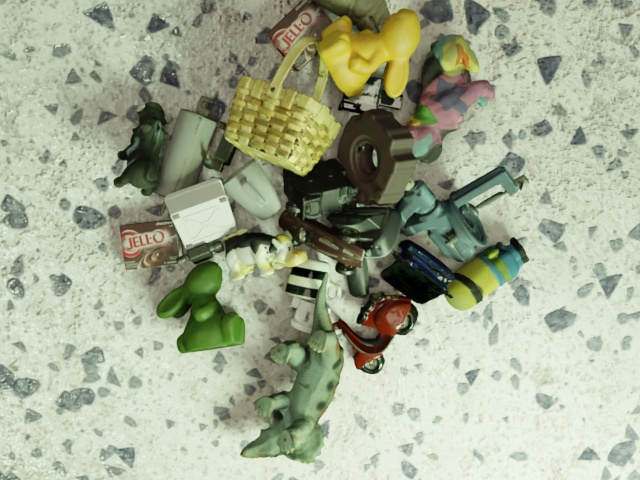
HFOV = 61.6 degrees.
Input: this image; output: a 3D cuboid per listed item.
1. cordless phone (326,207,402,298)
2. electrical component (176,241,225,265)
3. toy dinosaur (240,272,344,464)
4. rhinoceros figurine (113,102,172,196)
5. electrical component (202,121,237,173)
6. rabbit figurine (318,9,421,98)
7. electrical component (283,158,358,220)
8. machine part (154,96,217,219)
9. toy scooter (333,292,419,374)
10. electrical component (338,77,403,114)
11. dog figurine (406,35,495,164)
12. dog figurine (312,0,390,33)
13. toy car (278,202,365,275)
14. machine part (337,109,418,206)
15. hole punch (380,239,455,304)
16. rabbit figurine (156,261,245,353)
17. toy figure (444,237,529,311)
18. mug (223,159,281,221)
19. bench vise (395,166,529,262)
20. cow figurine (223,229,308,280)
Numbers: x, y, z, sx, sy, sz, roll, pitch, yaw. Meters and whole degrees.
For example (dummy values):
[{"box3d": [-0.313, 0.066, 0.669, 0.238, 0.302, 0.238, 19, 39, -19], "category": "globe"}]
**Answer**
[{"box3d": [0.090, 0.030, 1.029, 0.089, 0.147, 0.184, -21, 107, -43], "category": "cordless phone"}, {"box3d": [-0.235, 0.028, 1.055, 0.094, 0.063, 0.021, -23, 81, -9], "category": "electrical component"}, {"box3d": [-0.018, 0.268, 1.030, 0.131, 0.192, 0.404, 25, 89, 25], "category": "toy dinosaur"}, {"box3d": [-0.330, -0.174, 1.007, 0.073, 0.112, 0.190, 17, 55, -28], "category": "rhinoceros figurine"}, {"box3d": [-0.187, -0.181, 1.032, 0.045, 0.078, 0.102, 22, 94, -5], "category": "electrical component"}, {"box3d": [0.101, -0.329, 0.946, 0.173, 0.122, 0.162, -25, 112, 18], "category": "rabbit figurine"}, {"box3d": [-0.006, -0.103, 1.015, 0.115, 0.134, 0.058, -14, 133, -21], "category": "electrical component"}, {"box3d": [-0.261, -0.160, 1.035, 0.079, 0.079, 0.243, 19, 94, -2], "category": "machine part"}, {"box3d": [0.099, 0.170, 1.063, 0.135, 0.075, 0.183, 31, 104, -7], "category": "toy scooter"}, {"box3d": [0.099, -0.278, 1.045, 0.119, 0.048, 0.074, 8, 94, -2], "category": "electrical component"}, {"box3d": [0.208, -0.256, 1.021, 0.219, 0.108, 0.191, -32, 95, 4], "category": "dog figurine"}, {"box3d": [0.054, -0.427, 0.998, 0.172, 0.121, 0.190, -14, 97, 3], "category": "dog figurine"}, {"box3d": [-0.002, -0.003, 1.009, 0.202, 0.053, 0.089, 30, 125, 34], "category": "toy car"}, {"box3d": [0.100, -0.151, 0.992, 0.056, 0.179, 0.179, -11, 95, -33], "category": "machine part"}, {"box3d": [0.196, 0.052, 1.036, 0.142, 0.116, 0.092, 39, 66, -3], "category": "hole punch"}, {"box3d": [-0.229, 0.130, 1.056, 0.159, 0.121, 0.170, -11, 76, 7], "category": "rabbit figurine"}, {"box3d": [0.323, 0.067, 1.054, 0.180, 0.089, 0.082, -32, 89, 4], "category": "toy figure"}, {"box3d": [-0.122, -0.090, 1.032, 0.081, 0.110, 0.107, -42, 107, -4], "category": "mug"}, {"box3d": [0.265, -0.071, 1.010, 0.241, 0.129, 0.223, -32, 103, 29], "category": "bench vise"}, {"box3d": [-0.106, 0.018, 1.028, 0.167, 0.068, 0.098, -12, 98, 24], "category": "cow figurine"}]
